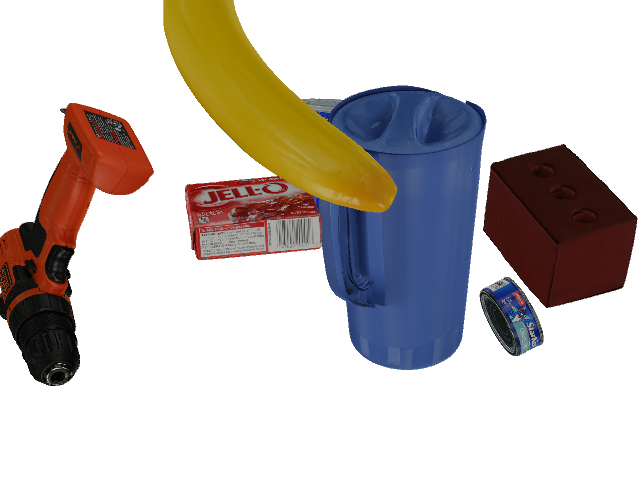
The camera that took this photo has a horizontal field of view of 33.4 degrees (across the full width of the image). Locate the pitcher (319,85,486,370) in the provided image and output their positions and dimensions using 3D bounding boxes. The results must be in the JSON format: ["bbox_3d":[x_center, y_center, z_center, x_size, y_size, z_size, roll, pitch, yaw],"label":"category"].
[{"bbox_3d":[0.069,-0.002,0.950,0.149,0.243,0.145,-5,32,-4],"label":"pitcher"}]

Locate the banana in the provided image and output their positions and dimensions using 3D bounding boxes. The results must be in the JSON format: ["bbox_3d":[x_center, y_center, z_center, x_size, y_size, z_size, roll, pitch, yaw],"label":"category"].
[{"bbox_3d":[-0.033,-0.085,0.524,0.069,0.198,0.037,-20,-31,-12],"label":"banana"}]

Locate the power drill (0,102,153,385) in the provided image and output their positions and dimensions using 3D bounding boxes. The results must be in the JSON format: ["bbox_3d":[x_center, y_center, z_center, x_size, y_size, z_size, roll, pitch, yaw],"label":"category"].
[{"bbox_3d":[-0.202,-0.001,0.855,0.057,0.188,0.185,16,25,-37],"label":"power drill"}]

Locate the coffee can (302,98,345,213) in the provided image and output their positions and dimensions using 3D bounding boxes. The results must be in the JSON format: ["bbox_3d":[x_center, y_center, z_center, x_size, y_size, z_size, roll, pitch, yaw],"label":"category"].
[{"bbox_3d":[0.023,-0.076,1.139,0.103,0.140,0.103,4,12,-1],"label":"coffee can"}]

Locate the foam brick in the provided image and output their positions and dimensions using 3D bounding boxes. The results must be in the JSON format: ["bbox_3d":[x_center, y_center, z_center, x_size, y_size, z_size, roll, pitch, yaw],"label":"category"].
[{"bbox_3d":[0.136,-0.009,0.616,0.053,0.051,0.078,-15,43,-17],"label":"foam brick"}]

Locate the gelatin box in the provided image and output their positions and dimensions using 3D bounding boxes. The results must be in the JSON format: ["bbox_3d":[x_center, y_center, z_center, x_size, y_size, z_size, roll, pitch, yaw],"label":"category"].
[{"bbox_3d":[-0.049,-0.018,0.751,0.089,0.030,0.073,-5,26,-8],"label":"gelatin box"}]

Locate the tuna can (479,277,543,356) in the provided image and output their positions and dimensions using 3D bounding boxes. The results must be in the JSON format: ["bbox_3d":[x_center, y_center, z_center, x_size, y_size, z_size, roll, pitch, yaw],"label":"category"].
[{"bbox_3d":[0.214,0.086,1.201,0.033,0.086,0.086,-26,3,-7],"label":"tuna can"}]
